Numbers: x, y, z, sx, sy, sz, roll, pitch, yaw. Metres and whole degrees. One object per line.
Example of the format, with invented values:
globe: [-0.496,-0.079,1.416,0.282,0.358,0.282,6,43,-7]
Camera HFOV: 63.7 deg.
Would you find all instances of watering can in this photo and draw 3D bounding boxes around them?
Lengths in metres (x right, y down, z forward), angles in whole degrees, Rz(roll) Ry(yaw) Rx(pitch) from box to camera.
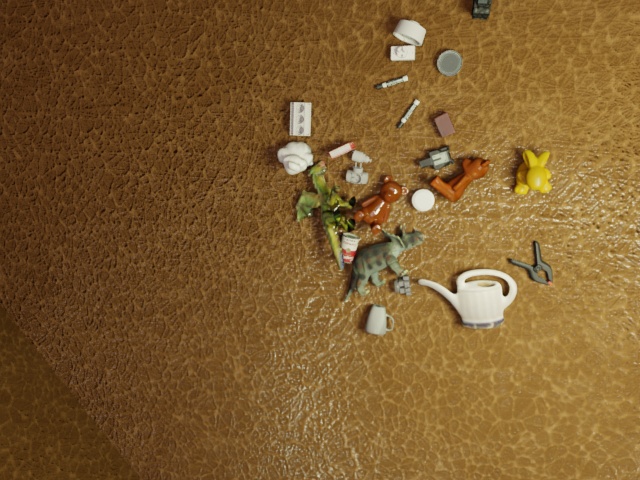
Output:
watering can: [0.548,0.220,1.905,0.347,0.222,0.105,-6,10,14]

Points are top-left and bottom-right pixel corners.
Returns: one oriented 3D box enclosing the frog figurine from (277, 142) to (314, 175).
frog figurine: [-0.098,-0.311,1.938,0.138,0.121,0.161,18,14,10]

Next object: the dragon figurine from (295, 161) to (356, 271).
dragon figurine: [0.006,-0.100,1.980,0.243,0.408,0.122,9,7,41]
